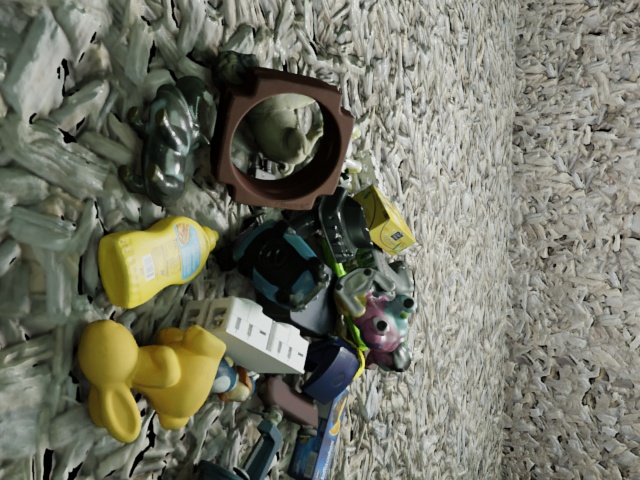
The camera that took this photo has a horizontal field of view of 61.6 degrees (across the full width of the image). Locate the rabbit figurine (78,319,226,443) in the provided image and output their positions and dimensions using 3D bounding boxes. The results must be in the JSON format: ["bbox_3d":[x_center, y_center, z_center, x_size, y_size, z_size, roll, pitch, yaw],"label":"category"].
[{"bbox_3d":[-0.234,0.167,0.689,0.173,0.122,0.162,37,69,-37],"label":"rabbit figurine"}]

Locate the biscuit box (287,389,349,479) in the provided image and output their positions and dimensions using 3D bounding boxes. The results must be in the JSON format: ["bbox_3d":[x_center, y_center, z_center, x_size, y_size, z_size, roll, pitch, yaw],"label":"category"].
[{"bbox_3d":[0.000,0.394,1.105,0.062,0.059,0.202,50,51,-48],"label":"biscuit box"}]

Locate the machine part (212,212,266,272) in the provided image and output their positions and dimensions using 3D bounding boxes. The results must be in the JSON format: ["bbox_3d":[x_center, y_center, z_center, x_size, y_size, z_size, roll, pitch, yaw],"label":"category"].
[{"bbox_3d":[-0.124,0.008,0.907,0.139,0.039,0.084,-38,128,-54],"label":"machine part"}]

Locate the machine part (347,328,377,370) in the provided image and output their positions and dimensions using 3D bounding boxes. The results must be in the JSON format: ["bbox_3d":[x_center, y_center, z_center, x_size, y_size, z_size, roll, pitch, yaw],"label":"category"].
[{"bbox_3d":[0.125,0.226,1.310,0.179,0.056,0.179,-7,98,-58],"label":"machine part"}]

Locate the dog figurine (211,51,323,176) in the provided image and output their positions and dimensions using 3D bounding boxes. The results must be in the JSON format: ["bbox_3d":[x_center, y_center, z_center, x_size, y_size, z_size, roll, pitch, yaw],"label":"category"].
[{"bbox_3d":[-0.102,-0.206,0.889,0.190,0.121,0.172,5,77,-47],"label":"dog figurine"}]

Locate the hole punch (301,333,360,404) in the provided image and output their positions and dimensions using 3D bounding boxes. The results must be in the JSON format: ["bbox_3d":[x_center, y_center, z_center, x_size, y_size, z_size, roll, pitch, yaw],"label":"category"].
[{"bbox_3d":[0.017,0.252,1.046,0.142,0.116,0.092,50,17,-47],"label":"hole punch"}]

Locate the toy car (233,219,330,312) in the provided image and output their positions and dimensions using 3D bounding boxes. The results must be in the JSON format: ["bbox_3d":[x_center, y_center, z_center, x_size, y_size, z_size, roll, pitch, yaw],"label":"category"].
[{"bbox_3d":[-0.049,0.049,0.843,0.109,0.162,0.102,-48,151,-8],"label":"toy car"}]

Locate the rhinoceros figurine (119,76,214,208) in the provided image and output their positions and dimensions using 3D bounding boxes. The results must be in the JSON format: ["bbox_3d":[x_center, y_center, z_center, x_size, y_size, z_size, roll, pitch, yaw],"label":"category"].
[{"bbox_3d":[-0.201,-0.140,0.738,0.112,0.073,0.190,29,67,-54],"label":"rhinoceros figurine"}]

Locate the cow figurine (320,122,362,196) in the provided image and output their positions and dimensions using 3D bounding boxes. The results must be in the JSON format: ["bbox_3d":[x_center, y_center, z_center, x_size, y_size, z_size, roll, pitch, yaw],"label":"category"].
[{"bbox_3d":[0.036,-0.169,1.133,0.098,0.068,0.167,5,83,-53],"label":"cow figurine"}]

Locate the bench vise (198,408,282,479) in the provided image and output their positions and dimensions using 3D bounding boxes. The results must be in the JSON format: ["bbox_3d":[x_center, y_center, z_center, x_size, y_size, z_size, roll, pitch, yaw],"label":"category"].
[{"bbox_3d":[-0.121,0.391,0.854,0.240,0.129,0.223,-58,140,-32],"label":"bench vise"}]

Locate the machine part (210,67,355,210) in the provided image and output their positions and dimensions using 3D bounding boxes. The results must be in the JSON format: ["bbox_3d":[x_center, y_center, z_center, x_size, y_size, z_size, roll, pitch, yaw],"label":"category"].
[{"bbox_3d":[-0.062,-0.155,0.836,0.201,0.087,0.200,4,119,-24],"label":"machine part"}]

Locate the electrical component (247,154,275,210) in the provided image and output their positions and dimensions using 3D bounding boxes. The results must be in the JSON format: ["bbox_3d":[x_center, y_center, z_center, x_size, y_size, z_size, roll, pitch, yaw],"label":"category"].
[{"bbox_3d":[-0.106,-0.101,0.946,0.063,0.021,0.094,13,81,-58],"label":"electrical component"}]

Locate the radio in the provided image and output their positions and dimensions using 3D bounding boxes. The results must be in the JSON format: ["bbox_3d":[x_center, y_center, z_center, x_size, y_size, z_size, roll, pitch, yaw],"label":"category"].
[{"bbox_3d":[-0.031,0.103,1.001,0.229,0.073,0.131,45,53,-63],"label":"radio"}]

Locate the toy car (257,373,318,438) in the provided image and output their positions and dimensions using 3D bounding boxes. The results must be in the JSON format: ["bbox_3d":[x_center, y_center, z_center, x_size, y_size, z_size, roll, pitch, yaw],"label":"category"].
[{"bbox_3d":[-0.057,0.312,1.015,0.202,0.053,0.089,51,29,-49],"label":"toy car"}]

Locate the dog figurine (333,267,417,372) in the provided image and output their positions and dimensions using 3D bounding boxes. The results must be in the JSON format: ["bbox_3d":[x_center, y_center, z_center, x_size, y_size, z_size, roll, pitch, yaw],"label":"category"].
[{"bbox_3d":[0.109,0.173,1.078,0.108,0.192,0.219,-39,152,-24],"label":"dog figurine"}]

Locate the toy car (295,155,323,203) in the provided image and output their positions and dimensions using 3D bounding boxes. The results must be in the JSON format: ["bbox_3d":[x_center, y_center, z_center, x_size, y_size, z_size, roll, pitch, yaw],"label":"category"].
[{"bbox_3d":[0.008,-0.092,1.081,0.056,0.074,0.201,-40,133,-8],"label":"toy car"}]

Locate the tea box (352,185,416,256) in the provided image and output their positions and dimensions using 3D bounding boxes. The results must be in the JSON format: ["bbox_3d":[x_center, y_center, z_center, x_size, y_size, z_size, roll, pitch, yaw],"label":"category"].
[{"bbox_3d":[0.136,-0.039,1.164,0.169,0.068,0.098,35,27,-56],"label":"tea box"}]

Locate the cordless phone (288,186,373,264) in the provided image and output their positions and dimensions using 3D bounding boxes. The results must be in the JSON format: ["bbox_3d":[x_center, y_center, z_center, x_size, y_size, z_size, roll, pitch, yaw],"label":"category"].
[{"bbox_3d":[-0.002,-0.003,1.025,0.184,0.089,0.146,-30,132,-11],"label":"cordless phone"}]

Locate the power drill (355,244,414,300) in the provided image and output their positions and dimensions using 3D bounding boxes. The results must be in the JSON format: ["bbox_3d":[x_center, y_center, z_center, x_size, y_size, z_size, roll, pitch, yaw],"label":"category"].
[{"bbox_3d":[0.145,0.052,1.269,0.207,0.086,0.232,44,29,-56],"label":"power drill"}]

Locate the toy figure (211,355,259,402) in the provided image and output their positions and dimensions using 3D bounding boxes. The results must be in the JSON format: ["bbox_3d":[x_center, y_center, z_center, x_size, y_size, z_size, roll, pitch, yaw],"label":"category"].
[{"bbox_3d":[-0.151,0.221,0.852,0.154,0.064,0.058,48,35,-44],"label":"toy figure"}]
